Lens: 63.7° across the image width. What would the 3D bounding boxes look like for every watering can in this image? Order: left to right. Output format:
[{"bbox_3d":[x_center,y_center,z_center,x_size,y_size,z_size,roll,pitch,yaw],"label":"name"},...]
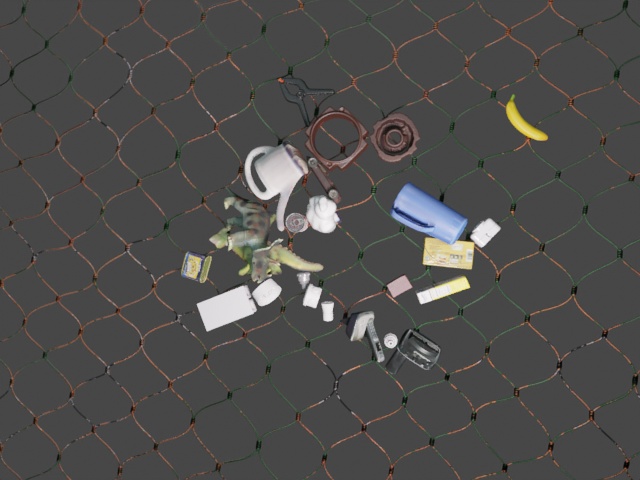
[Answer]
[{"bbox_3d":[-0.139,-0.216,1.844,0.223,0.103,0.353,-34,65,7],"label":"watering can"}]

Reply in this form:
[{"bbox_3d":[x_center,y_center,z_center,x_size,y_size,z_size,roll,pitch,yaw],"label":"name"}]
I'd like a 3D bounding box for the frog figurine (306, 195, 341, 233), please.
[{"bbox_3d":[0.006,-0.091,1.814,0.122,0.159,0.138,-18,88,8],"label":"frog figurine"}]

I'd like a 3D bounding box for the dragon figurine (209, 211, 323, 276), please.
[{"bbox_3d":[-0.197,0.011,1.871,0.410,0.121,0.245,-4,80,4],"label":"dragon figurine"}]
